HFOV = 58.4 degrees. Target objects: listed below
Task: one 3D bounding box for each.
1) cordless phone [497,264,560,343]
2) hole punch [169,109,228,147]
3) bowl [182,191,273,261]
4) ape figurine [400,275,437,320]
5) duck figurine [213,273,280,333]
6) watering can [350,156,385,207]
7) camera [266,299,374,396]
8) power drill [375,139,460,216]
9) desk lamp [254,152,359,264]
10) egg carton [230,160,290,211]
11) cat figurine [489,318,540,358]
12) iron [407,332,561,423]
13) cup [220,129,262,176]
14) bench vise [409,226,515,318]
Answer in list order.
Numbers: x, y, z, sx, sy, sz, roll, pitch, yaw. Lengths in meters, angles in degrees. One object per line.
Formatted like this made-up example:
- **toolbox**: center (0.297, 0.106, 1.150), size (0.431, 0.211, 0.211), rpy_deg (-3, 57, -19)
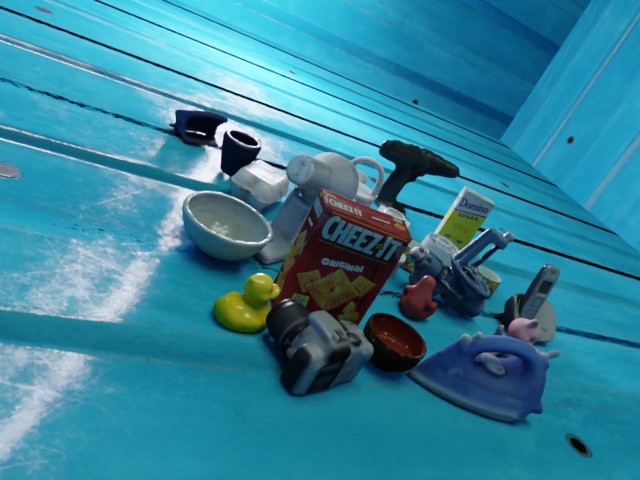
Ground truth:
- **cordless phone**: center (0.517, 0.145, 1.327), size (0.148, 0.185, 0.094), rpy_deg (13, 29, -32)
- **hole punch**: center (-0.297, -0.292, 1.403), size (0.109, 0.091, 0.100), rpy_deg (2, 36, -45)
- **bowl**: center (-0.174, -0.013, 1.024), size (0.168, 0.074, 0.167), rpy_deg (24, 25, -12)
- **ape figurine**: center (0.207, 0.113, 1.169), size (0.077, 0.092, 0.076), rpy_deg (43, 28, 28)
- **duck figurine**: center (-0.107, 0.090, 0.886), size (0.105, 0.086, 0.077), rpy_deg (4, 34, -43)
- **watering can**: center (0.077, -0.110, 1.332), size (0.101, 0.194, 0.172), rpy_deg (18, 27, -23)
- **camera**: center (-0.007, 0.146, 0.868), size (0.144, 0.100, 0.136), rpy_deg (0, 38, -47)
- **power drill**: center (0.250, -0.172, 1.618), size (0.229, 0.208, 0.076), rpy_deg (34, 25, 11)
- **desk lamp**: center (-0.035, -0.074, 1.121), size (0.117, 0.213, 0.204), rpy_deg (39, 26, 20)
- **egg carton**: center (-0.133, -0.121, 1.281), size (0.107, 0.069, 0.150), rpy_deg (31, 25, 5)
- **cat figurine**: center (0.396, 0.199, 1.176), size (0.128, 0.117, 0.067), rpy_deg (12, 29, -32)
- **iron**: center (0.294, 0.218, 1.003), size (0.259, 0.141, 0.118), rpy_deg (19, 26, -21)
- **cup**: center (-0.188, -0.199, 1.338), size (0.091, 0.095, 0.118), rpy_deg (35, 25, 13)
- **bench vise**: center (0.305, 0.055, 1.231), size (0.208, 0.219, 0.121), rpy_deg (16, 27, -26)
